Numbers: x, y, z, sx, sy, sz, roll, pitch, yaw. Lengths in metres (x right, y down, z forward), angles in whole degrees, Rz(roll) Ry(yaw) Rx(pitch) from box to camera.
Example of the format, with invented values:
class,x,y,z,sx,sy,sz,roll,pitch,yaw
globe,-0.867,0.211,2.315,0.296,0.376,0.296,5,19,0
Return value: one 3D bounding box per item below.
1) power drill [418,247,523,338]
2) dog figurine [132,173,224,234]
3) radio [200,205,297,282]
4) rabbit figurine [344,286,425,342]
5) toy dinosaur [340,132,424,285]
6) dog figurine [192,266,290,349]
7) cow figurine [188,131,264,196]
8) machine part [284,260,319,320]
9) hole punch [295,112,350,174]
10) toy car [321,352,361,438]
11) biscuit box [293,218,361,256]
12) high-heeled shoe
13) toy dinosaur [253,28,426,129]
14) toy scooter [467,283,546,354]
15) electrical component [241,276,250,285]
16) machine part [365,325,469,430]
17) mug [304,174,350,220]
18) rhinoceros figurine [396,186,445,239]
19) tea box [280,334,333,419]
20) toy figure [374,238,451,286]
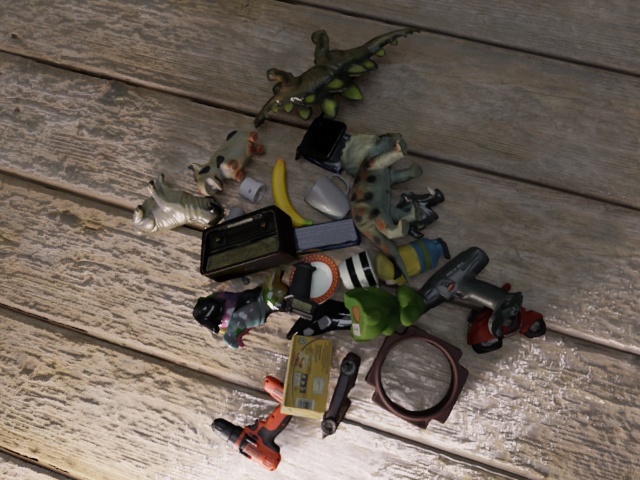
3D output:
class,x,y,z,sx,sy,sz,roll,pitch,yaw
power drill,0.333,0.134,1.218,0.232,0.085,0.208,-46,40,-9
dog figurine,-0.355,-0.054,1.347,0.190,0.121,0.172,30,119,-8
radio,-0.173,0.010,1.277,0.230,0.073,0.131,-16,62,22
rabbit figurine,0.157,0.144,1.176,0.170,0.159,0.121,-10,77,-20
toy dinosaur,0.131,-0.096,1.242,0.192,0.131,0.404,-8,67,41
dog figurine,-0.174,0.143,1.288,0.192,0.108,0.219,35,81,13
cow figurine,-0.242,-0.193,1.344,0.127,0.085,0.195,18,66,33
machine part,-0.041,0.117,1.264,0.084,0.039,0.139,17,58,-21
hole punch,0.020,-0.237,1.347,0.116,0.092,0.142,25,86,37
toy car,0.049,0.357,1.235,0.053,0.089,0.202,18,83,3
biscuit box,-0.003,-0.004,1.314,0.203,0.059,0.063,-10,79,4
high-heeled shoe,0.053,0.206,1.286,0.249,0.086,0.145,-34,110,17
toy dinosaur,0.030,-0.412,1.329,0.471,0.105,0.199,-36,62,7
toy scooter,0.415,0.177,1.237,0.184,0.075,0.135,-18,79,0
electrical component,-0.187,0.062,1.341,0.063,0.021,0.094,-26,78,1
machine part,0.221,0.310,1.229,0.202,0.087,0.201,27,85,10
mug,0.032,-0.104,1.324,0.107,0.081,0.109,42,67,1
rhinoceros figurine,0.215,-0.059,1.299,0.190,0.073,0.112,-26,66,5
tea box,-0.030,0.310,1.227,0.098,0.068,0.169,12,58,-4
toy figure,0.214,0.042,1.269,0.180,0.082,0.089,-23,92,-5
